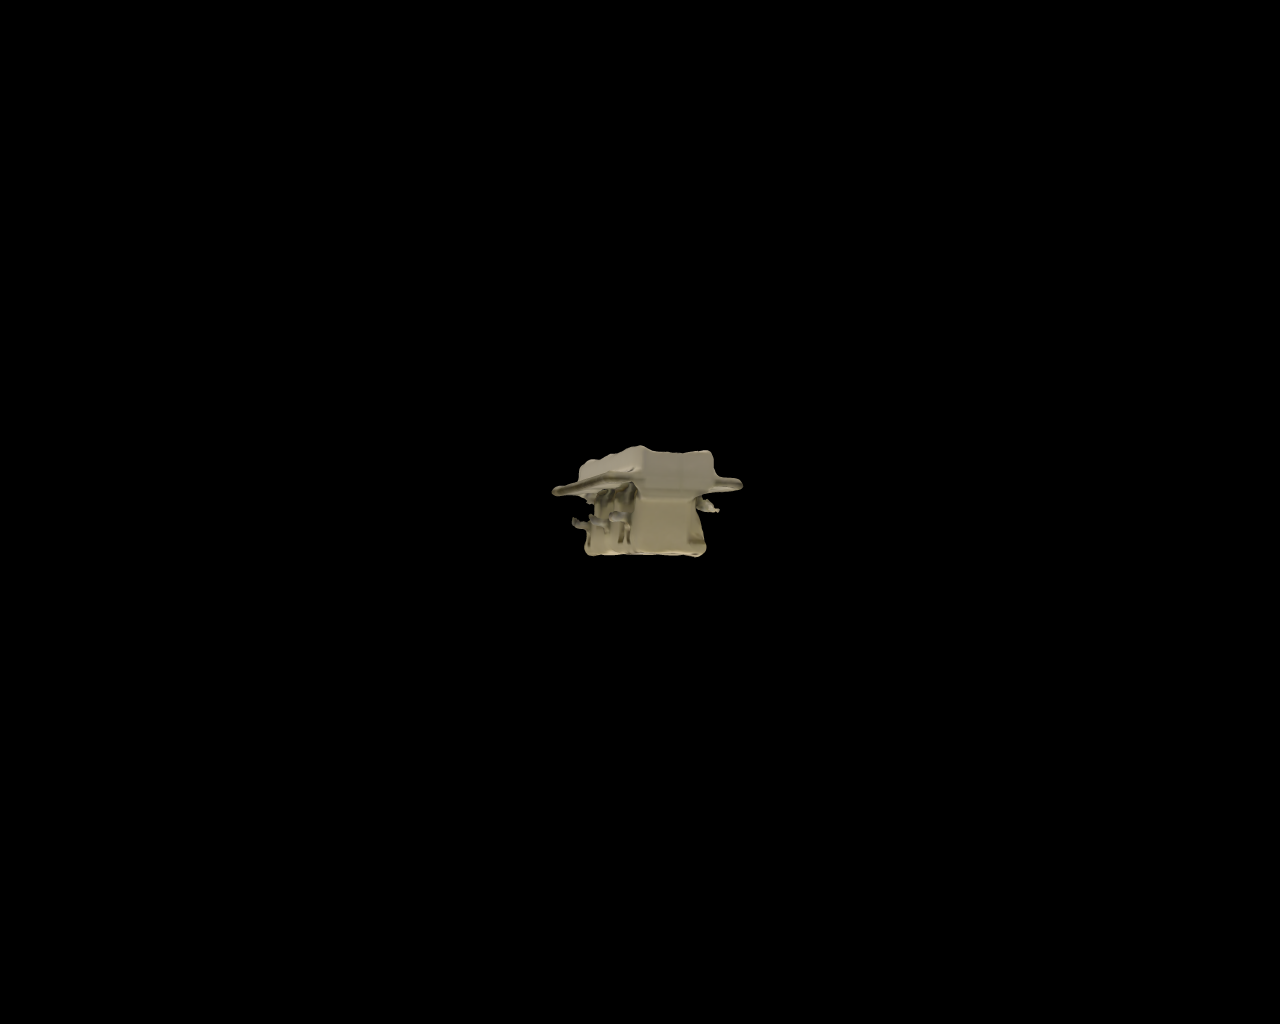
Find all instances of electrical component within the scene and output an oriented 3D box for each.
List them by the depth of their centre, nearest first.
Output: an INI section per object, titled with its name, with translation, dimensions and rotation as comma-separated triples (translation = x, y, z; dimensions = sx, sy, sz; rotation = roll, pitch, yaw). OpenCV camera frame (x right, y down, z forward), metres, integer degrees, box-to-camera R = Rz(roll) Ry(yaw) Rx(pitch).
[electrical component]
translation = 0.001, -0.003, 0.650
dimensions = 0.079, 0.063, 0.121
rotation = 1, -2, -19
